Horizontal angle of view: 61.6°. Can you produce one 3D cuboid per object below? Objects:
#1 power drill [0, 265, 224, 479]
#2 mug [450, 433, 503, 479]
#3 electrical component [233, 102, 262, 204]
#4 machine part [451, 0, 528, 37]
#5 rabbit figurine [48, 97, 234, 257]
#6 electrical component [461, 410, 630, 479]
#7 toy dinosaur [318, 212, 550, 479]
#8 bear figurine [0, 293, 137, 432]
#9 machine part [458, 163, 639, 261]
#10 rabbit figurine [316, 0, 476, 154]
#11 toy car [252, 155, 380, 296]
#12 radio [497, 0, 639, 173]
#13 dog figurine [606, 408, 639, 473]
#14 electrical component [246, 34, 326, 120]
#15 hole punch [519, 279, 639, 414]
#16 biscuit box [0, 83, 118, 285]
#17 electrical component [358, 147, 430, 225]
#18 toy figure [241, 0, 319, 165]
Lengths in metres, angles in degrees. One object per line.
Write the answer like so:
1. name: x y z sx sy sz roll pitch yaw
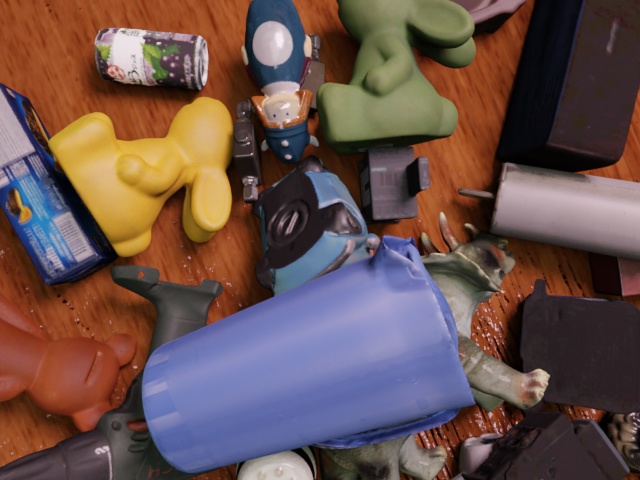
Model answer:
1. power drill: -0.166 0.129 0.496 0.232 0.086 0.207 13 69 -38
2. mug: 0.173 0.261 0.556 0.110 0.081 0.107 -9 80 -3
3. electrical component: -0.073 -0.086 0.536 0.021 0.063 0.094 -4 66 0
4. machine part: 0.140 -0.296 0.577 0.179 0.056 0.179 0 88 -2
5. rabbit figurine: -0.150 -0.072 0.530 0.173 0.122 0.162 -38 94 -22
6. electrical component: 0.219 0.229 0.501 0.134 0.058 0.115 -34 85 -17
7. toy dinosaur: 0.072 0.153 0.537 0.192 0.131 0.405 40 91 11
8. bear figurine: -0.297 0.123 0.527 0.195 0.132 0.120 27 49 -31
9. machine part: 0.262 -0.028 0.539 0.243 0.079 0.079 11 88 15
10. rabbit figurine: 0.066 -0.178 0.513 0.159 0.121 0.170 -6 92 17
11. toy car: -0.001 -0.002 0.534 0.109 0.162 0.102 -37 131 17
12. radio: 0.258 -0.183 0.542 0.073 0.131 0.229 16 87 -3
13. dog figurine: 0.401 0.255 0.569 0.191 0.121 0.172 2 96 16
14. electrical component: -0.037 -0.168 0.572 0.078 0.045 0.102 -3 91 -31
15. hole punch: 0.273 0.113 0.568 0.116 0.092 0.142 4 91 27
16. biscuit box: -0.286 -0.053 0.544 0.059 0.063 0.202 -29 91 -4
17. electrical component: 0.071 -0.054 0.535 0.048 0.119 0.074 -4 91 -4
18. toy figure: -0.040 -0.150 0.514 0.064 0.058 0.154 -7 90 34
